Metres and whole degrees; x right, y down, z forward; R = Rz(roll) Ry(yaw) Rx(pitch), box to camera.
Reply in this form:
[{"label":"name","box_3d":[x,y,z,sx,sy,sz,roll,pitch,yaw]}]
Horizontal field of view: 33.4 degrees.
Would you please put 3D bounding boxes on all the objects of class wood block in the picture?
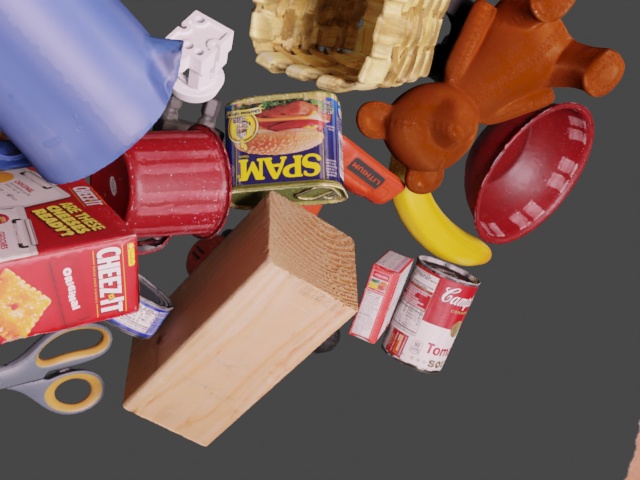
[{"label":"wood block","box_3d":[-0.068,0.069,0.888,0.090,0.091,0.206,31,124,-25]}]

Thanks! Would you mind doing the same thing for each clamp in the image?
[{"label":"clamp","box_3d":[0.137,-0.177,0.998,0.120,0.039,0.171,-40,130,-12]}]

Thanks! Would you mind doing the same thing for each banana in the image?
[{"label":"banana","box_3d":[0.113,-0.029,1.051,0.069,0.037,0.197,-38,126,-9]}]

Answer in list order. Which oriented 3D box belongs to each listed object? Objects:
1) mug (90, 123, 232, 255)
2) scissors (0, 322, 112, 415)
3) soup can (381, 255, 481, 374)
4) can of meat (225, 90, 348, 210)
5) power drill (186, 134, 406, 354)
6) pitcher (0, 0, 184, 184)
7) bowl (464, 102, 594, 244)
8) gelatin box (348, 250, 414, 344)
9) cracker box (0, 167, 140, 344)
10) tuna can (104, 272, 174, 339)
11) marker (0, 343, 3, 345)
[{"label":"mug","box_3d":[-0.131,-0.035,0.837,0.081,0.093,0.117,-5,137,-36]},{"label":"scissors","box_3d":[-0.267,0.130,0.904,0.201,0.016,0.096,-24,122,-21]},{"label":"soup can","box_3d":[0.111,0.075,1.078,0.068,0.069,0.102,14,104,-35]},{"label":"can of meat","box_3d":[-0.030,-0.074,0.891,0.102,0.057,0.084,-4,77,10]},{"label":"power drill","box_3d":[-0.006,0.001,0.979,0.184,0.057,0.187,36,90,-37]},{"label":"pitcher","box_3d":[-0.227,-0.158,0.738,0.149,0.145,0.242,-52,125,-17]},{"label":"bowl","box_3d":[0.195,-0.076,1.053,0.161,0.055,0.162,-27,141,-25]},{"label":"gelatin box","box_3d":[0.059,0.053,1.030,0.030,0.089,0.073,21,103,9]},{"label":"cracker box","box_3d":[-0.257,0.015,0.764,0.213,0.164,0.072,-12,119,-27]},{"label":"tuna can","box_3d":[-0.166,0.045,0.883,0.086,0.086,0.034,33,94,-37]},{"label":"marker","box_3d":[-0.306,0.062,0.846,0.121,0.020,0.020,25,97,-37]}]
